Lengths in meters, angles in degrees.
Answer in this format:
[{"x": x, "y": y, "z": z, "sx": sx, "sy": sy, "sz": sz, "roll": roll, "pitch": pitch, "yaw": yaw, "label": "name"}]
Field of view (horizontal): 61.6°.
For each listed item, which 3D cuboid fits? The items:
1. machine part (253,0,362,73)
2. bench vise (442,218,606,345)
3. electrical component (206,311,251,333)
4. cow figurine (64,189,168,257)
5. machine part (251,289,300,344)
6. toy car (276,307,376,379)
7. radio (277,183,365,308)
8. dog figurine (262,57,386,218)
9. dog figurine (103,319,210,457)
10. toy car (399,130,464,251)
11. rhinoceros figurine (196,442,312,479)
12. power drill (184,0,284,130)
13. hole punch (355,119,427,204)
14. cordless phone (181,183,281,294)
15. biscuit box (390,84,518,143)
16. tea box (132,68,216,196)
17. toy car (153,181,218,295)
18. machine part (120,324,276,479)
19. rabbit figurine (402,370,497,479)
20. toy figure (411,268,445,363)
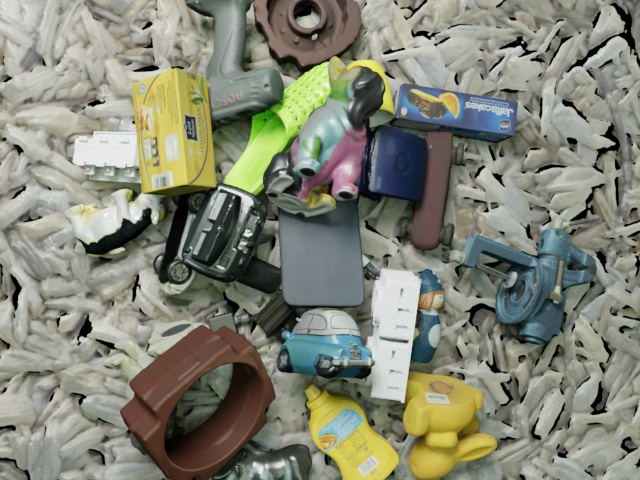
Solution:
[{"x": -0.022, "y": -0.369, "z": 0.894, "sx": 0.179, "sy": 0.056, "sz": 0.179, "roll": 0, "pitch": 90, "yaw": -5, "label": "machine part"}, {"x": 0.331, "y": 0.045, "z": 0.886, "sx": 0.241, "sy": 0.129, "sz": 0.223, "roll": 21, "pitch": 87, "yaw": -8, "label": "bench vise"}, {"x": -0.158, "y": 0.155, "z": 0.899, "sx": 0.094, "sy": 0.021, "sz": 0.063, "roll": -16, "pitch": 91, "yaw": -5, "label": "electrical component"}, {"x": -0.310, "y": -0.034, "z": 0.866, "sx": 0.167, "sy": 0.068, "sz": 0.098, "roll": -19, "pitch": 97, "yaw": 0, "label": "cow figurine"}, {"x": -0.042, "y": 0.153, "z": 0.900, "sx": 0.084, "sy": 0.039, "sz": 0.139, "roll": -44, "pitch": 91, "yaw": -8, "label": "machine part"}, {"x": 0.007, "y": 0.152, "z": 0.804, "sx": 0.109, "sy": 0.162, "sz": 0.103, "roll": 9, "pitch": 76, "yaw": -33, "label": "toy car"}, {"x": -0.002, "y": -0.003, "z": 0.869, "sx": 0.131, "sy": 0.073, "sz": 0.229, "roll": -4, "pitch": 79, "yaw": -4, "label": "radio"}, {"x": 0.013, "y": -0.157, "z": 0.790, "sx": 0.108, "sy": 0.192, "sz": 0.219, "roll": 29, "pitch": 63, "yaw": -26, "label": "dog figurine"}, {"x": -0.236, "y": 0.239, "z": 0.863, "sx": 0.172, "sy": 0.121, "sz": 0.190, "roll": -17, "pitch": 102, "yaw": 6, "label": "dog figurine"}, {"x": 0.190, "y": -0.083, "z": 0.908, "sx": 0.089, "sy": 0.053, "sz": 0.202, "roll": 7, "pitch": 88, "yaw": 17, "label": "toy car"}, {"x": -0.106, "y": 0.381, "z": 0.876, "sx": 0.190, "sy": 0.073, "sz": 0.112, "roll": -7, "pitch": 92, "yaw": -4, "label": "rhinoceros figurine"}, {"x": -0.172, "y": -0.279, "z": 0.848, "sx": 0.232, "sy": 0.086, "sz": 0.207, "roll": -2, "pitch": 85, "yaw": 22, "label": "power drill"}, {"x": 0.112, "y": -0.119, "z": 0.857, "sx": 0.092, "sy": 0.115, "sz": 0.142, "roll": 8, "pitch": 90, "yaw": 30, "label": "hole punch"}, {"x": -0.113, "y": 0.006, "z": 0.852, "sx": 0.184, "sy": 0.089, "sz": 0.146, "roll": 29, "pitch": 80, "yaw": -41, "label": "cordless phone"}, {"x": 0.225, "y": -0.212, "z": 0.906, "sx": 0.203, "sy": 0.059, "sz": 0.062, "roll": 8, "pitch": 89, "yaw": -4, "label": "biscuit box"}, {"x": -0.217, "y": -0.155, "z": 0.801, "sx": 0.098, "sy": 0.068, "sz": 0.169, "roll": -5, "pitch": 88, "yaw": 30, "label": "tea box"}, {"x": -0.216, "y": -0.009, "z": 0.868, "sx": 0.056, "sy": 0.074, "sz": 0.201, "roll": 16, "pitch": 89, "yaw": -38, "label": "toy car"}, {"x": -0.176, "y": 0.243, "z": 0.803, "sx": 0.201, "sy": 0.087, "sz": 0.201, "roll": -40, "pitch": 132, "yaw": -28, "label": "machine part"}, {"x": 0.200, "y": 0.316, "z": 0.893, "sx": 0.162, "sy": 0.122, "sz": 0.173, "roll": 4, "pitch": 104, "yaw": -13, "label": "rabbit figurine"}, {"x": 0.179, "y": 0.126, "z": 0.904, "sx": 0.058, "sy": 0.064, "sz": 0.154, "roll": 11, "pitch": 93, "yaw": 13, "label": "toy figure"}]
